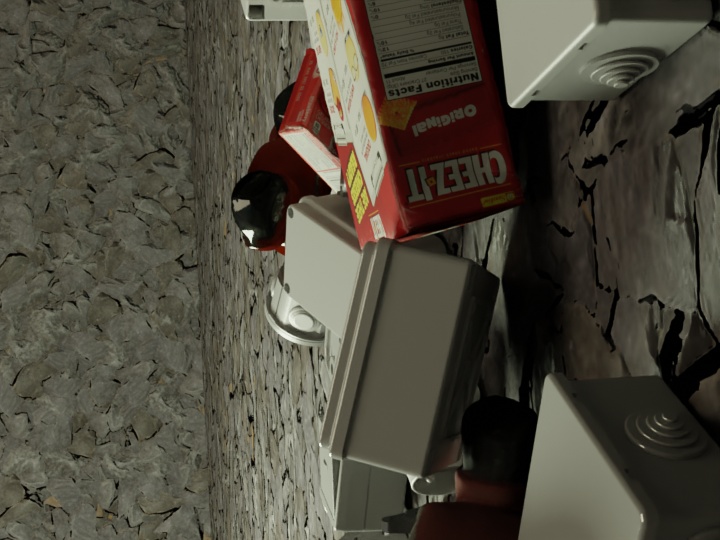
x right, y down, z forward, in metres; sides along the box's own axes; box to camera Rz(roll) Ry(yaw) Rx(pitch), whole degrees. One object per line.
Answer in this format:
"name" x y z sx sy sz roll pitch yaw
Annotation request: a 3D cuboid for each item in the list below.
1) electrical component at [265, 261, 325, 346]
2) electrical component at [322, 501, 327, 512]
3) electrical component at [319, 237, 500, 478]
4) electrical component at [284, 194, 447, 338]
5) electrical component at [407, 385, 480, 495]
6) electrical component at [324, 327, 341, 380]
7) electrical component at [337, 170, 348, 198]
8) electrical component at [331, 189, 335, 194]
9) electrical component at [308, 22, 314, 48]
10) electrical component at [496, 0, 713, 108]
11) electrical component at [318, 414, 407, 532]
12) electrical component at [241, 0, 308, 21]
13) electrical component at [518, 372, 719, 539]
"electrical component" -0.041 0.024 0.948 0.080 0.080 0.051 -104 23 -43
"electrical component" -0.003 0.178 0.890 0.065 0.044 0.044 114 152 -52
"electrical component" 0.030 0.045 0.556 0.109 0.056 0.108 20 -98 -74
"electrical component" 0.000 0.000 0.730 0.113 0.057 0.078 36 130 47
"electrical component" 0.049 0.082 0.641 0.079 0.043 0.077 106 158 -53
"electrical component" 0.013 0.065 0.758 0.095 0.059 0.053 -113 24 -57
"electrical component" 0.018 -0.097 0.708 0.062 0.061 0.096 140 131 -86
"electrical component" 0.001 -0.066 0.828 0.055 0.048 0.066 -95 11 -48
"electrical component" 0.000 -0.196 0.773 0.096 0.062 0.061 111 154 -59
"electrical component" 0.091 -0.119 0.418 0.100 0.048 0.099 136 131 -73
"electrical component" 0.000 0.153 0.812 0.061 0.061 0.096 -129 43 -69
"electrical component" -0.037 -0.250 0.825 0.108 0.109 0.056 101 159 -44
"electrical component" 0.101 0.096 0.401 0.099 0.048 0.099 -115 26 -60
